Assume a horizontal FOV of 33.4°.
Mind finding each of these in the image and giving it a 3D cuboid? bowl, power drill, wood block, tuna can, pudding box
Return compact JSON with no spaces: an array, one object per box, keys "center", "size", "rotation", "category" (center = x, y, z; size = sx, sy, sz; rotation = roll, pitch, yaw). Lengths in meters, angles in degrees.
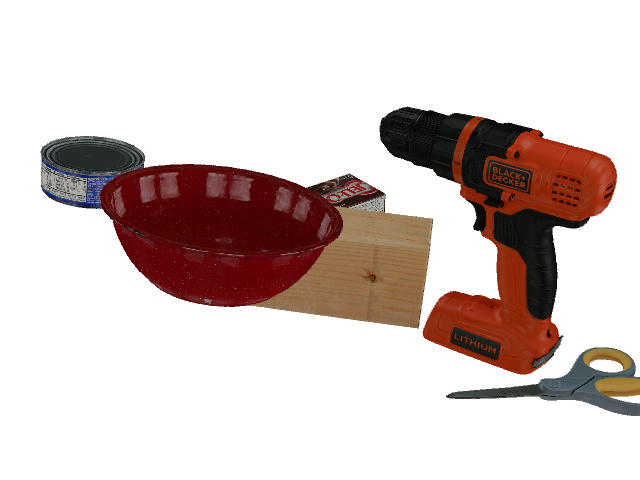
[{"center":[-0.068,0.001,0.715],"size":[0.162,0.055,0.162],"rotation":[8,21,-3],"category":"bowl"},{"center":[0.123,-0.002,0.812],"size":[0.185,0.188,0.057],"rotation":[20,35,31],"category":"power drill"},{"center":[0.005,0.020,1.086],"size":[0.206,0.091,0.090],"rotation":[8,22,5],"category":"wood block"},{"center":[-0.191,-0.058,0.897],"size":[0.086,0.034,0.086],"rotation":[7,24,-3],"category":"tuna can"},{"center":[0.029,-0.058,1.623],"size":[0.113,0.039,0.090],"rotation":[-22,34,-30],"category":"pudding box"}]

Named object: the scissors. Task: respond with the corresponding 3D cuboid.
[{"center":[0.204,0.119,0.933],"size":[0.201,0.016,0.096],"rotation":[6,28,-4],"category":"scissors"}]
